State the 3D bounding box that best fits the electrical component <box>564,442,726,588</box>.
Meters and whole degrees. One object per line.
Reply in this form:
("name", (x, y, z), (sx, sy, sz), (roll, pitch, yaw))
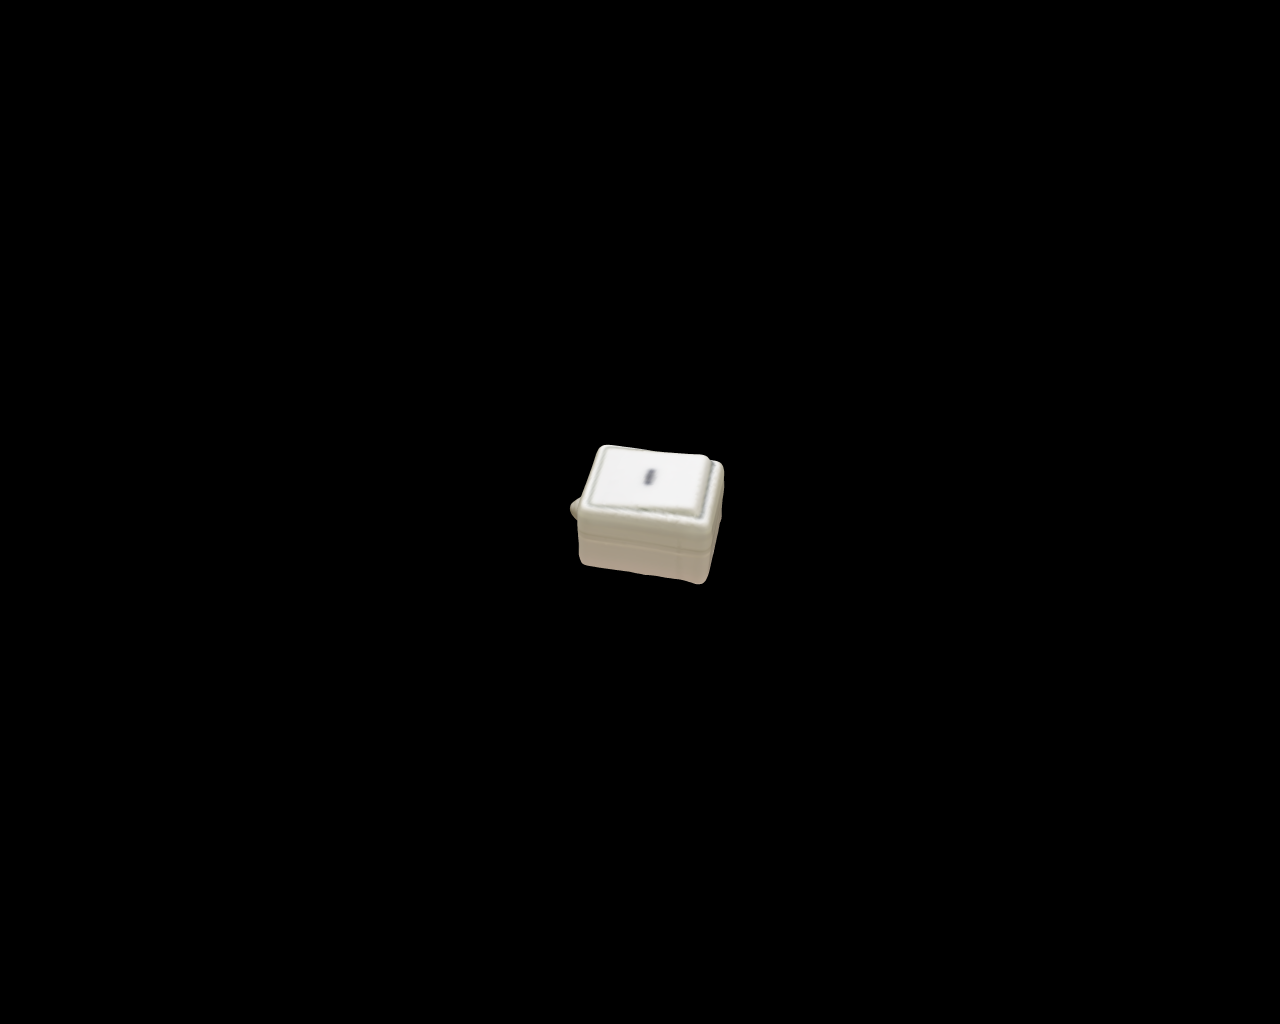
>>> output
("electrical component", (0.001, -0.003, 0.650), (0.096, 0.062, 0.061), (9, -43, 8))
